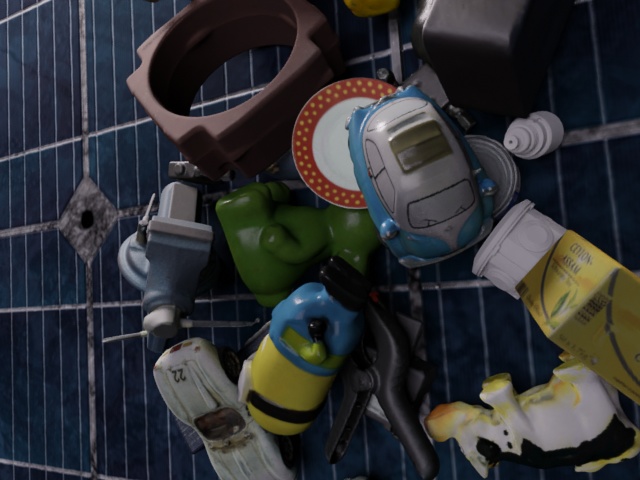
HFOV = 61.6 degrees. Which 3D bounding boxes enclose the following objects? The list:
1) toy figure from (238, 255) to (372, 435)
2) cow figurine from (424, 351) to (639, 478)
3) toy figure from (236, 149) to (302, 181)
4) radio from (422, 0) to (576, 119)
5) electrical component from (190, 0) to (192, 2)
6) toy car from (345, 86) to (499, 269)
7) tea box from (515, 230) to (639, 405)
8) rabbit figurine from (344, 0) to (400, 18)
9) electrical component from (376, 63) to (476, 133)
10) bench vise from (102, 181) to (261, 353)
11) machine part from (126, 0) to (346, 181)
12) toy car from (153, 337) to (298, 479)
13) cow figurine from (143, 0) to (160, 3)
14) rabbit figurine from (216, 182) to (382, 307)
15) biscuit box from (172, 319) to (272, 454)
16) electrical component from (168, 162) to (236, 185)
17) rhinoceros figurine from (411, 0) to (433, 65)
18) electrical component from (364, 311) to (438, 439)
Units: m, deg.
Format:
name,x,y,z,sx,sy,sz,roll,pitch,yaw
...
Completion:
name,x,y,z,sx,sy,sz,roll,pitch,yaw
toy figure,-0.013,0.103,0.490,0.089,0.082,0.180,49,119,27
cow figurine,0.181,0.165,0.474,0.167,0.068,0.098,-29,80,25
toy figure,-0.067,-0.103,0.621,0.155,0.064,0.057,13,106,27
radio,0.169,-0.224,0.440,0.073,0.131,0.229,21,84,28
electrical component,-0.108,-0.341,0.660,0.134,0.058,0.115,-14,79,26
toy car,0.085,-0.062,0.455,0.109,0.103,0.161,-22,84,1
tea box,0.239,0.075,0.391,0.169,0.098,0.068,34,107,-6
rabbit figurine,-0.001,-0.318,0.545,0.173,0.121,0.162,-5,57,4
electrical component,0.098,-0.135,0.544,0.078,0.045,0.102,-36,72,24
bench vise,-0.174,0.056,0.625,0.240,0.129,0.224,-65,34,37
machine part,-0.090,-0.177,0.585,0.201,0.087,0.201,-42,58,-2
toy car,-0.093,0.188,0.553,0.073,0.056,0.201,-24,107,14
cow figurine,-0.139,-0.337,0.573,0.195,0.127,0.085,-44,66,16
rabbit figurine,-0.001,-0.002,0.555,0.170,0.121,0.159,-17,83,11
biscuit box,-0.084,0.164,0.618,0.202,0.059,0.063,-42,71,20
electrical component,-0.155,-0.083,0.667,0.094,0.063,0.021,5,90,29
rhinoceros figurine,0.120,-0.260,0.502,0.073,0.112,0.190,12,101,30
electrical component,0.075,0.130,0.541,0.075,0.047,0.119,18,96,28
